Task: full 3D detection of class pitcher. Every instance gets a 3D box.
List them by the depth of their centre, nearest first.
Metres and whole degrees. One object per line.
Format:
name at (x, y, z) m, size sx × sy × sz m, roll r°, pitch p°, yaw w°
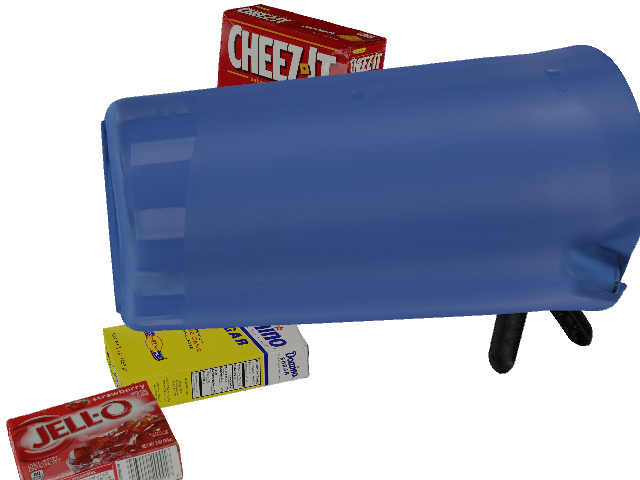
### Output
pitcher at (0.019, -0.027, 0.521) m, size 0.242 × 0.145 × 0.149 m, roll -5°, pitch -8°, yaw -11°

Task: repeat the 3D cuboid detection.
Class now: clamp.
clamp at (0.177, 0.031, 0.933) m, size 0.120 × 0.171 × 0.039 m, roll -23°, pitch 8°, yaw -40°

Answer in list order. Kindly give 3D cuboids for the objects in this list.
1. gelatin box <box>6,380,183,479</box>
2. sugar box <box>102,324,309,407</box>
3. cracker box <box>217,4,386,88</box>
gelatin box at (-0.134, 0.122, 0.627) m, size 0.089 × 0.030 × 0.073 m, roll -14°, pitch 27°, yaw -19°
sugar box at (-0.107, 0.105, 1.001) m, size 0.176 × 0.048 × 0.093 m, roll -13°, pitch 33°, yaw -16°
cracker box at (-0.030, -0.118, 1.099) m, size 0.164 × 0.214 × 0.071 m, roll 22°, pitch 28°, yaw 30°
